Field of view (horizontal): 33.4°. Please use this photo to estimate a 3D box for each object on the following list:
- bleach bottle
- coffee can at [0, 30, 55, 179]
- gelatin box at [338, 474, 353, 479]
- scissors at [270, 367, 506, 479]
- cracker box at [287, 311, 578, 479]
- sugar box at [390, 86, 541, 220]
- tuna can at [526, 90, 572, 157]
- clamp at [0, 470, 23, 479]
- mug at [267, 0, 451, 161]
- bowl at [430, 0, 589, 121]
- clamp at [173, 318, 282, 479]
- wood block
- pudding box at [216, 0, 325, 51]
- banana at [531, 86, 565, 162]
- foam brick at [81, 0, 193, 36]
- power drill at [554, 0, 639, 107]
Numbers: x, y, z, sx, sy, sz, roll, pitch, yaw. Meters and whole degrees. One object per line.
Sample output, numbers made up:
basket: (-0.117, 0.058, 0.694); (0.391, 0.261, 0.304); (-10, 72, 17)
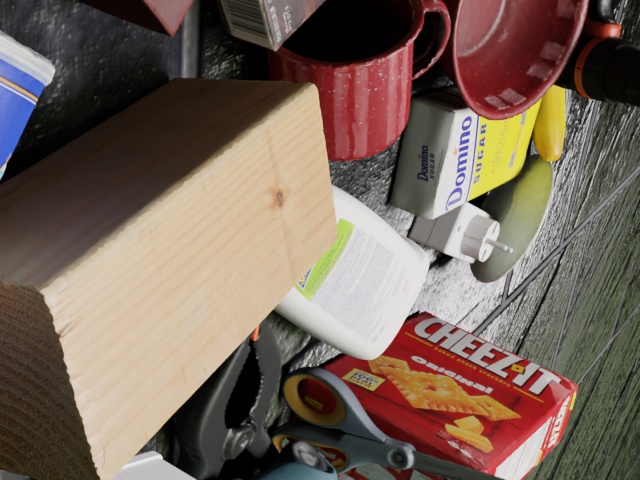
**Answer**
bleach bottle: (-0.005, 0.001, 0.694); (0.102, 0.068, 0.250); (-62, 152, -9)
coffee can: (-0.160, -0.015, 0.337); (0.140, 0.103, 0.102); (-65, 154, -1)
gelatin box: (0.033, 0.227, 0.990); (0.089, 0.030, 0.073); (-60, 155, -12)
scissors: (0.050, 0.139, 0.780); (0.016, 0.202, 0.096); (-31, 114, -60)
cracker box: (0.100, 0.143, 0.893); (0.213, 0.164, 0.072); (-21, 131, -55)
sugar box: (0.126, -0.083, 0.887); (0.175, 0.048, 0.093); (-29, 135, -54)
tuna can: (0.209, -0.118, 1.027); (0.086, 0.034, 0.086); (-43, 146, -39)
clamp: (-0.154, 0.075, 0.500); (0.120, 0.039, 0.171); (-4, 112, -56)
mug: (0.022, -0.104, 0.613); (0.117, 0.093, 0.081); (-24, 144, -16)
bowl: (0.131, -0.173, 0.788); (0.161, 0.055, 0.162); (-25, 128, -37)
clamp: (-0.070, 0.134, 0.707); (0.164, 0.036, 0.210); (-40, 148, -43)
wood block: (-0.079, 0.006, 0.474); (0.205, 0.090, 0.091); (-45, 134, -51)
pudding box: (-0.021, -0.168, 0.539); (0.090, 0.039, 0.113); (-49, 147, -30)
banana: (0.214, -0.171, 0.956); (0.037, 0.070, 0.198); (11, 99, -25)
foam brick: (-0.085, -0.132, 0.442); (0.053, 0.051, 0.078); (-62, 154, -10)
power drill: (0.225, -0.205, 0.843); (0.057, 0.185, 0.188); (-5, 113, -32)
